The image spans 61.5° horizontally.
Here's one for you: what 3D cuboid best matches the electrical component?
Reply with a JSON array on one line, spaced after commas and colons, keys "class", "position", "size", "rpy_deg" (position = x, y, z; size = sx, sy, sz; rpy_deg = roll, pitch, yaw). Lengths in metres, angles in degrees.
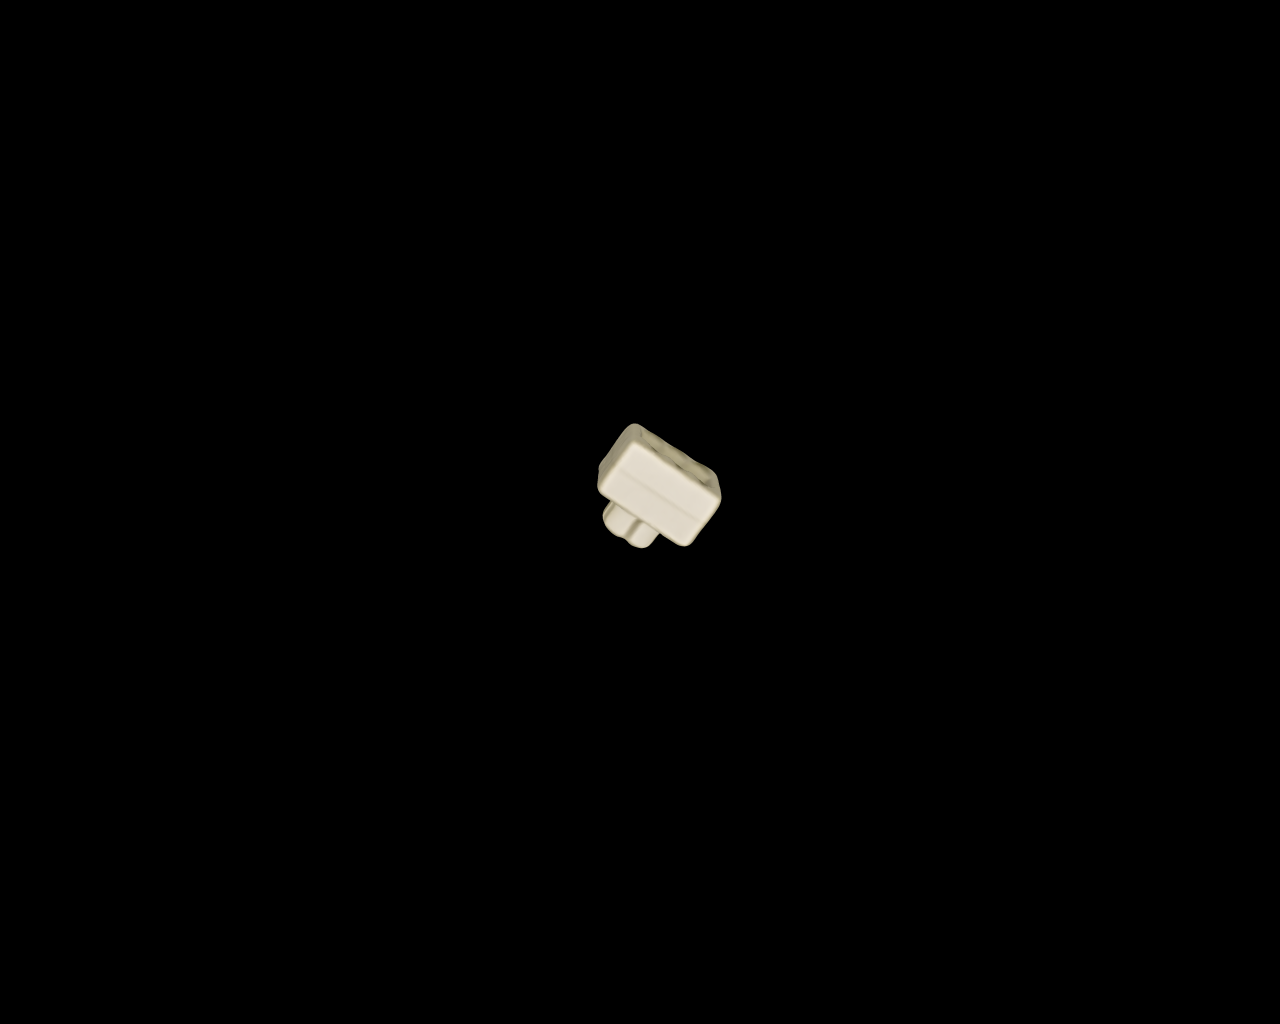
[{"class": "electrical component", "position": [0.001, -0.003, 0.650], "size": [0.066, 0.076, 0.047], "rpy_deg": [33, 16, -11]}]
